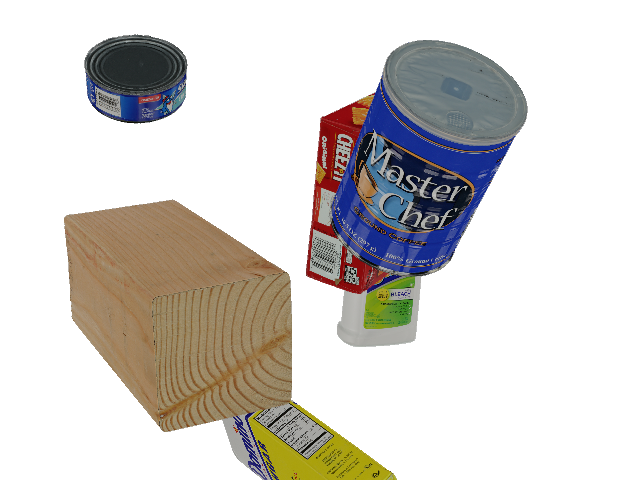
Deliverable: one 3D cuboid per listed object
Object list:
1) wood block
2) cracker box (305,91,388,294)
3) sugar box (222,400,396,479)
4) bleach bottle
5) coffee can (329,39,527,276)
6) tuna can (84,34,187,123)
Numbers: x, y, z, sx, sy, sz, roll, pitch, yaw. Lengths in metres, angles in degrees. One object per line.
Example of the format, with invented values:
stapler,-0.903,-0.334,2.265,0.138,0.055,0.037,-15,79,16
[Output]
wood block,-0.103,0.042,0.732,0.090,0.090,0.206,-9,19,-26
cracker box,0.076,-0.063,1.040,0.072,0.164,0.213,20,30,27
sugar box,-0.010,0.186,0.882,0.176,0.093,0.048,27,53,37
bleach bottle,0.078,0.003,1.330,0.102,0.251,0.068,-2,16,-19
coffee can,0.074,-0.057,0.769,0.102,0.103,0.140,0,-42,-21
tuna can,-0.156,-0.137,0.908,0.086,0.034,0.086,4,43,-4
